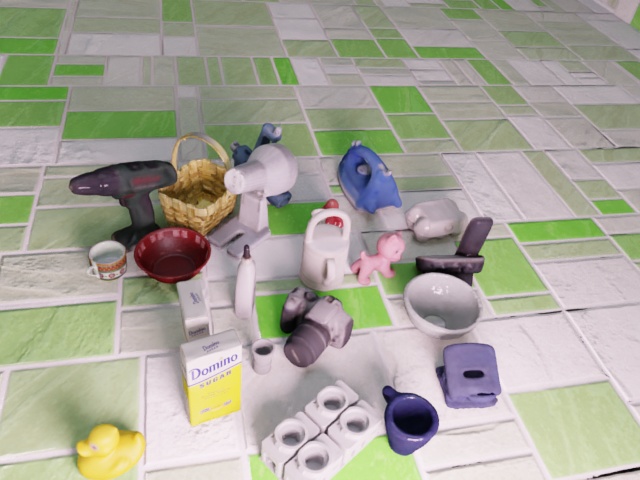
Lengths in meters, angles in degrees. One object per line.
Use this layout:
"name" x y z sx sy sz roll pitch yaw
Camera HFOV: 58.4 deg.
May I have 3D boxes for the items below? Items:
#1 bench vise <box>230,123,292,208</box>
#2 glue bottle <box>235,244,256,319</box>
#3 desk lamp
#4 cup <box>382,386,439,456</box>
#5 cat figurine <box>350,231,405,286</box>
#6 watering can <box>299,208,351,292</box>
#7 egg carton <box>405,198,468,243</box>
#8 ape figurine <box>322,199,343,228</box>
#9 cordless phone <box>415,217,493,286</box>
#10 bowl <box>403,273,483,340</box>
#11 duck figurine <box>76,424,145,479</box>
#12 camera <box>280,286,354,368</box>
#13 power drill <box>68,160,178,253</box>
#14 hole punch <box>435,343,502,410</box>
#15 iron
"bench vise" -0.156 -0.204 1.422 0.207 0.220 0.122 22 43 16
"glue bottle" -0.147 0.075 1.141 0.037 0.173 0.078 7 41 -1
"desk lamp" -0.151 -0.098 1.307 0.117 0.213 0.204 27 44 21
"cup" 0.139 0.314 0.976 0.092 0.095 0.117 -21 49 -29
"cat figurine" 0.138 0.029 1.283 0.128 0.118 0.067 -16 46 -25
"watering can" 0.009 0.005 1.231 0.101 0.194 0.172 -18 47 -27
"egg carton" 0.292 -0.049 1.433 0.150 0.069 0.107 -11 44 -20
"ape figurine" 0.024 -0.058 1.383 0.078 0.092 0.076 -1 42 -10
"cordless phone" 0.300 0.015 1.273 0.148 0.185 0.094 -3 42 -12
"bowl" 0.249 0.150 1.196 0.167 0.075 0.167 5 41 -4
"duck figurine" -0.330 0.321 0.897 0.105 0.086 0.077 -13 45 -22
"camera" -0.023 0.168 1.110 0.143 0.101 0.137 26 44 19
"power drill" -0.416 -0.079 1.245 0.230 0.208 0.075 -28 52 -34
"hole punch" 0.282 0.254 1.070 0.109 0.091 0.101 0 42 -9
"iron" 0.118 -0.185 1.505 0.119 0.141 0.257 -14 45 -23
